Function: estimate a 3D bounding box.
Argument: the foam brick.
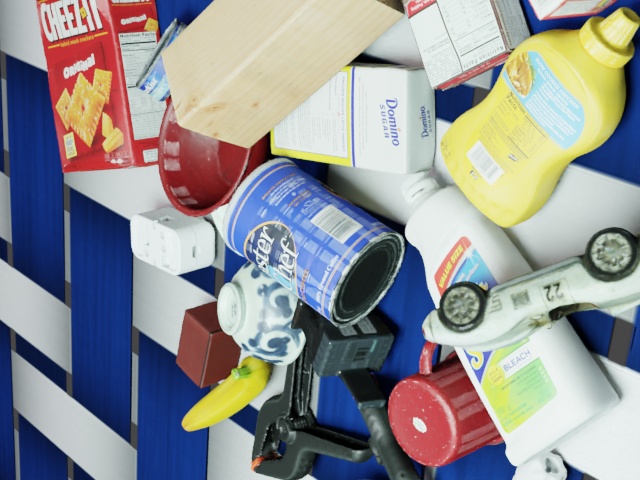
[{"bbox_3d":[-0.124,0.118,1.216,0.051,0.052,0.078,37,126,35],"label":"foam brick"}]

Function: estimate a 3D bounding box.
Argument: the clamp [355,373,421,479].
[{"bbox_3d":[0.065,0.191,0.992,0.120,0.039,0.171,77,168,-56],"label":"clamp"}]

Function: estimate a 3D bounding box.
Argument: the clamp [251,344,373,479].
[{"bbox_3d":[-0.019,0.203,1.128,0.165,0.036,0.210,61,139,31],"label":"clamp"}]

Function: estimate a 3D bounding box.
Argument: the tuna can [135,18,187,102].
[{"bbox_3d":[-0.161,-0.191,1.135,0.033,0.086,0.086,31,139,-17],"label":"tuna can"}]

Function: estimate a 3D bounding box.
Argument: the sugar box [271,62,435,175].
[{"bbox_3d":[0.027,-0.116,0.977,0.177,0.048,0.093,13,110,42],"label":"sugar box"}]

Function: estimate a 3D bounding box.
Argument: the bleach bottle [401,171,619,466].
[{"bbox_3d":[0.138,0.054,0.893,0.103,0.067,0.251,-47,65,37],"label":"bleach bottle"}]

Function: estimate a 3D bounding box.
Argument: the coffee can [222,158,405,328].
[{"bbox_3d":[-0.007,0.001,0.995,0.140,0.102,0.103,35,126,27],"label":"coffee can"}]

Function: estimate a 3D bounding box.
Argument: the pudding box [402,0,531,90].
[{"bbox_3d":[0.114,-0.189,0.862,0.090,0.039,0.113,-21,88,49],"label":"pudding box"}]

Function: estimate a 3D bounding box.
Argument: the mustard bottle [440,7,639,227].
[{"bbox_3d":[0.173,-0.101,0.807,0.096,0.058,0.192,56,137,19],"label":"mustard bottle"}]

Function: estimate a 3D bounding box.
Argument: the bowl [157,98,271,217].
[{"bbox_3d":[-0.100,-0.101,1.098,0.162,0.055,0.162,-10,77,47],"label":"bowl"}]

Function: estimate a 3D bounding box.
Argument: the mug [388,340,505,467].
[{"bbox_3d":[0.113,0.136,0.933,0.093,0.081,0.117,6,106,47],"label":"mug"}]

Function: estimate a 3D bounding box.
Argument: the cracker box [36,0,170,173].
[{"bbox_3d":[-0.253,-0.189,1.246,0.164,0.071,0.214,1,102,48],"label":"cracker box"}]

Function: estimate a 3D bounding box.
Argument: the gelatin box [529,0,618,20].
[{"bbox_3d":[0.170,-0.205,0.768,0.030,0.073,0.089,-35,75,47],"label":"gelatin box"}]

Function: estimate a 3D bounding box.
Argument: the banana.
[{"bbox_3d":[-0.099,0.166,1.191,0.198,0.069,0.037,-51,53,54],"label":"banana"}]

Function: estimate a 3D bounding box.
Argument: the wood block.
[{"bbox_3d":[-0.037,-0.182,0.944,0.206,0.090,0.091,-37,56,32],"label":"wood block"}]
